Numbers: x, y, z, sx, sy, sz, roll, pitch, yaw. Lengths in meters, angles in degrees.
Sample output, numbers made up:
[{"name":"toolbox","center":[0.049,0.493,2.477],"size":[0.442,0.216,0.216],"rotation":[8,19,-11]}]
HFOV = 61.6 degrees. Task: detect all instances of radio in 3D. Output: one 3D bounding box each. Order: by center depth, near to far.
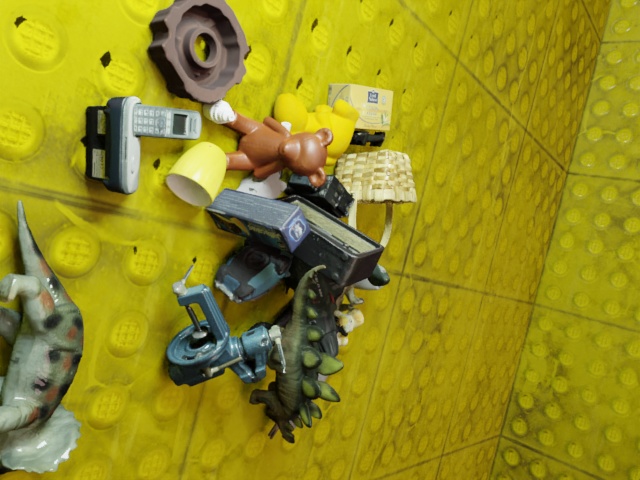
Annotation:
[{"name":"radio","center":[-0.002,-0.003,1.047],"size":[0.131,0.230,0.073],"rotation":[-17,134,-60]}]

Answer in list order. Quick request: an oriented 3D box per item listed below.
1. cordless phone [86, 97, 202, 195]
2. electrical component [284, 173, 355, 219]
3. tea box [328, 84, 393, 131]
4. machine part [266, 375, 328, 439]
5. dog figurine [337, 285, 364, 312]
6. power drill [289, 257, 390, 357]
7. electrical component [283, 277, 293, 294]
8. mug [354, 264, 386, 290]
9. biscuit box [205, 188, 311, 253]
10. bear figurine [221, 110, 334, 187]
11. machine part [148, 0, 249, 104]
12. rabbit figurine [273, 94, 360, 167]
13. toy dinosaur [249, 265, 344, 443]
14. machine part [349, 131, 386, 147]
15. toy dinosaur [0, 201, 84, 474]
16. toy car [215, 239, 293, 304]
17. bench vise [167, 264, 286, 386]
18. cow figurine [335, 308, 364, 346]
[{"name":"cordless phone","center":[-0.267,-0.148,0.854],"size":[0.184,0.089,0.146],"rotation":[-10,108,-53]},{"name":"electrical component","center":[-0.006,-0.102,1.153],"size":[0.134,0.115,0.058],"rotation":[40,66,-48]},{"name":"tea box","center":[0.095,-0.306,1.249],"size":[0.169,0.068,0.098],"rotation":[-11,110,-47]},{"name":"machine part","center":[-0.050,0.360,1.272],"size":[0.243,0.079,0.079],"rotation":[-53,136,-25]},{"name":"dog figurine","center":[0.011,0.077,1.263],"size":[0.121,0.172,0.190],"rotation":[0,69,-38]},{"name":"power drill","center":[0.044,0.108,1.139],"size":[0.207,0.086,0.232],"rotation":[-27,88,-21]},{"name":"electrical component","center":[-0.041,0.094,1.189],"size":[0.078,0.102,0.045],"rotation":[-55,144,-11]},{"name":"mug","center":[0.115,0.077,1.359],"size":[0.081,0.107,0.109],"rotation":[-26,122,-45]},{"name":"biscuit box","center":[-0.114,-0.038,0.972],"size":[0.063,0.203,0.059],"rotation":[-50,136,-27]},{"name":"bear figurine","center":[-0.081,-0.163,0.980],"size":[0.132,0.196,0.120],"rotation":[3,102,-49]},{"name":"machine part","center":[-0.201,-0.320,0.900],"size":[0.179,0.056,0.179],"rotation":[-17,112,-47]},{"name":"rabbit figurine","center":[-0.029,-0.231,1.112],"size":[0.173,0.122,0.162],"rotation":[23,93,-37]},{"name":"toy dinosaur","center":[-0.049,0.242,1.079],"size":[0.105,0.199,0.470],"rotation":[-28,127,-44]},{"name":"machine part","center":[0.101,-0.239,1.265],"size":[0.139,0.084,0.039],"rotation":[-10,100,-48]},{"name":"toy dinosaur","center":[-0.404,0.165,0.764],"size":[0.192,0.131,0.404],"rotation":[32,71,-62]},{"name":"toy car","center":[-0.125,0.068,1.076],"size":[0.161,0.109,0.102],"rotation":[-46,151,-20]},{"name":"bench vise","center":[-0.188,0.167,0.971],"size":[0.129,0.224,0.240],"rotation":[-91,165,-61]},{"name":"cow figurine","center":[0.020,0.212,1.226],"size":[0.167,0.068,0.098],"rotation":[-45,152,11]}]
